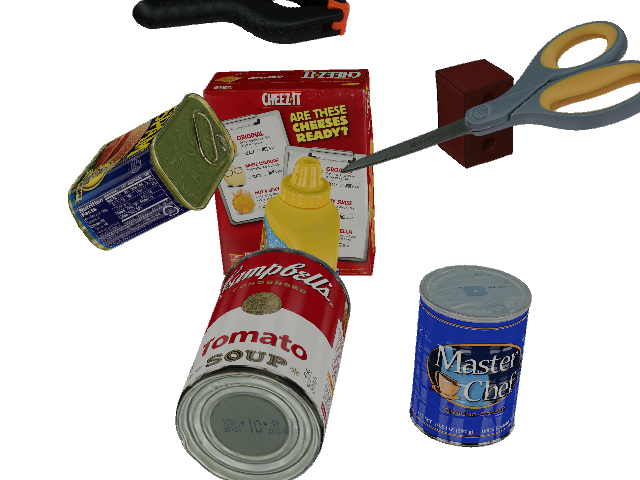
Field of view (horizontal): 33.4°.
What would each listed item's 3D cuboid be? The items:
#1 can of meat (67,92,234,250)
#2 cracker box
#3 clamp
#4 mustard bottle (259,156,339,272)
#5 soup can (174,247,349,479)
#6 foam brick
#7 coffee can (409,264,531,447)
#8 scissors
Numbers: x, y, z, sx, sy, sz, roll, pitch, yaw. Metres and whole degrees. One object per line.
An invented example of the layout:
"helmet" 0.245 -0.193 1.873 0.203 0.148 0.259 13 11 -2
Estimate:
"can of meat" -0.117 -0.047 0.735 0.084 0.057 0.102 -24 23 26
"cracker box" -0.027 -0.069 1.118 0.164 0.214 0.072 0 28 7
"clamp" -0.060 -0.211 0.877 0.171 0.120 0.039 9 -27 -6
"mustard bottle" -0.020 0.019 0.895 0.058 0.192 0.096 -6 32 -20
"soup can" -0.025 0.058 0.506 0.068 0.068 0.102 0 30 9
"foam brick" 0.139 -0.115 0.960 0.053 0.078 0.051 -18 34 -16
"coffee can" 0.140 0.108 1.009 0.103 0.140 0.103 2 25 -1
"scissors" 0.112 -0.092 0.680 0.202 0.096 0.016 -8 -43 25
